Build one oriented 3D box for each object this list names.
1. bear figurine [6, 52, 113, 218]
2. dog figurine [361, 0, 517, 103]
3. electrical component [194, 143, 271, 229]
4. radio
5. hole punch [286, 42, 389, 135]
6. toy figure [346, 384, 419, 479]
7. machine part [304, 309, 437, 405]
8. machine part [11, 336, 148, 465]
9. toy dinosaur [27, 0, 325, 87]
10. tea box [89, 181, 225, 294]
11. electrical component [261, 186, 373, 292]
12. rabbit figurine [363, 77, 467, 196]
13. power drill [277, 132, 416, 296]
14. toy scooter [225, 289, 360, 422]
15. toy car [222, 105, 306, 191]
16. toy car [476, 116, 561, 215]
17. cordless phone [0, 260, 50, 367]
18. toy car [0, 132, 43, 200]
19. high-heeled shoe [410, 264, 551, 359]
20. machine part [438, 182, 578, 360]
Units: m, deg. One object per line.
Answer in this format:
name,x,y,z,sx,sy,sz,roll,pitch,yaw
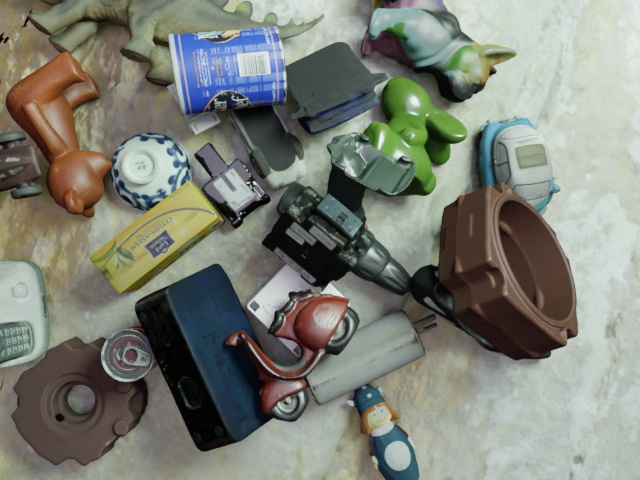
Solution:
bear figurine,-0.344,-0.137,0.753,0.132,0.120,0.196,-32,90,-7
dog figurine,0.177,-0.309,0.791,0.219,0.108,0.191,15,84,-6
electrical component,-0.136,-0.083,0.792,0.075,0.048,0.119,-42,89,-5
radio,-0.147,0.157,0.730,0.073,0.131,0.229,-28,87,29
hole punch,0.017,-0.201,0.767,0.142,0.092,0.116,-24,54,-5
toy figure,0.095,0.280,0.781,0.064,0.058,0.154,-22,86,-41
machine part,0.060,0.168,0.773,0.243,0.079,0.079,-26,88,-4
machine part,-0.343,0.228,0.764,0.179,0.056,0.179,0,87,-1
toy dinosaur,-0.236,-0.336,0.776,0.471,0.105,0.198,16,83,-6
tea box,-0.224,-0.003,0.760,0.169,0.098,0.068,-37,90,-5
electrical component,-0.001,-0.002,0.703,0.115,0.134,0.058,40,56,-5
rabbit figurine,0.129,-0.158,0.777,0.159,0.121,0.170,14,72,-5
power drill,0.058,-0.034,0.732,0.232,0.207,0.086,32,59,7
toy scooter,-0.043,0.133,0.709,0.135,0.075,0.184,35,80,2
toy car,-0.090,-0.170,0.795,0.073,0.056,0.201,-28,85,-10
toy car,0.293,-0.107,0.785,0.109,0.103,0.161,-7,89,-4
cordless phone,-0.443,0.100,0.703,0.089,0.184,0.146,-7,88,2
toy car,-0.451,-0.090,0.733,0.202,0.053,0.089,-5,100,33
high-heeled shoe,0.237,0.106,0.749,0.249,0.145,0.086,26,87,1
machine part,0.254,0.038,0.717,0.201,0.087,0.201,37,45,-25
